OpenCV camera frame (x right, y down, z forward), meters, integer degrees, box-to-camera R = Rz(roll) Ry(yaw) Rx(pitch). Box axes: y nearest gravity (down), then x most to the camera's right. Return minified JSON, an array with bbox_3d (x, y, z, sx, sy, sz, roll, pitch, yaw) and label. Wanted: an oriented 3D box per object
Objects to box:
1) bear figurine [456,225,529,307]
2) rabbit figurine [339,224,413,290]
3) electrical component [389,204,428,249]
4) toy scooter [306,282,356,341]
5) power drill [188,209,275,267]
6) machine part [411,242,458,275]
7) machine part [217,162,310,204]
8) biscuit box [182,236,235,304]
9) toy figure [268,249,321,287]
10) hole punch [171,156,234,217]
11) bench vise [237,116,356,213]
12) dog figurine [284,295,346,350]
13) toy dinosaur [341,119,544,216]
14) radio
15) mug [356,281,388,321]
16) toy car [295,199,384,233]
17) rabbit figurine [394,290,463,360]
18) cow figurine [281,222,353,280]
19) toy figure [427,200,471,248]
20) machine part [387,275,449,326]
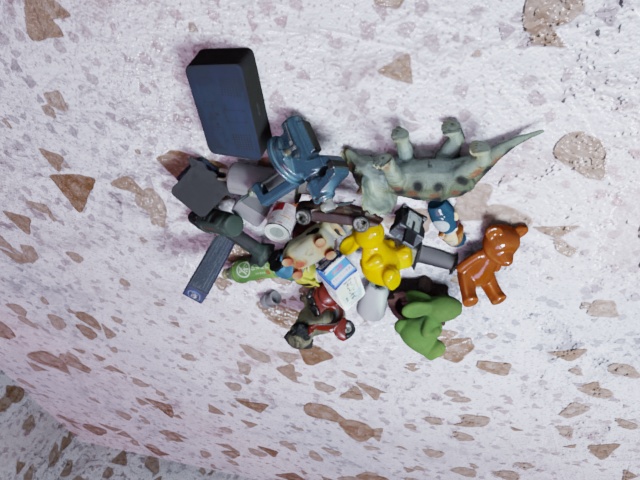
[{"bbox_3d":[0.400,0.055,1.230,0.120,0.132,0.195,0,149,-23],"label":"bear figurine"},{"bbox_3d":[0.130,0.012,1.287,0.163,0.122,0.173,23,151,41],"label":"rabbit figurine"},{"bbox_3d":[0.201,-0.019,1.229,0.075,0.119,0.047,29,138,-14],"label":"electrical component"},{"bbox_3d":[0.012,0.198,1.478,0.135,0.184,0.075,-13,164,-27],"label":"toy scooter"},{"bbox_3d":[-0.231,-0.015,1.421,0.207,0.086,0.232,44,159,-25],"label":"power drill"},{"bbox_3d":[0.272,0.046,1.334,0.139,0.039,0.084,13,130,12],"label":"machine part"},{"bbox_3d":[-0.128,-0.134,1.266,0.243,0.079,0.079,11,138,10],"label":"machine part"},{"bbox_3d":[-0.299,0.072,1.462,0.063,0.203,0.059,29,140,-9],"label":"biscuit box"},{"bbox_3d":[-0.065,0.075,1.437,0.089,0.082,0.180,0,167,44],"label":"toy figure"},{"bbox_3d":[-0.292,-0.139,1.336,0.116,0.092,0.142,-42,111,14],"label":"hole punch"},{"bbox_3d":[-0.059,-0.135,1.157,0.241,0.129,0.223,-29,91,31],"label":"bench vise"},{"bbox_3d":[-0.006,0.257,1.556,0.172,0.190,0.121,27,139,-10],"label":"dog figurine"},{"bbox_3d":[0.232,-0.137,1.099,0.405,0.131,0.192,1,148,14],"label":"toy dinosaur"},{"bbox_3d":[-0.190,-0.283,1.136,0.131,0.073,0.229,7,136,16],"label":"radio"},{"bbox_3d":[0.140,0.152,1.479,0.110,0.081,0.107,33,133,22],"label":"mug"},{"bbox_3d":[0.040,-0.061,1.199,0.202,0.089,0.053,8,113,23],"label":"toy car"},{"bbox_3d":[0.280,0.191,1.367,0.159,0.121,0.170,34,122,-5],"label":"rabbit figurine"},{"bbox_3d":[-0.003,-0.004,1.291,0.195,0.127,0.085,-34,121,14],"label":"cow figurine"},{"bbox_3d":[0.293,-0.031,1.229,0.154,0.058,0.064,53,168,-34],"label":"toy figure"},{"bbox_3d":[0.272,0.169,1.452,0.179,0.056,0.179,12,139,10],"label":"machine part"}]
